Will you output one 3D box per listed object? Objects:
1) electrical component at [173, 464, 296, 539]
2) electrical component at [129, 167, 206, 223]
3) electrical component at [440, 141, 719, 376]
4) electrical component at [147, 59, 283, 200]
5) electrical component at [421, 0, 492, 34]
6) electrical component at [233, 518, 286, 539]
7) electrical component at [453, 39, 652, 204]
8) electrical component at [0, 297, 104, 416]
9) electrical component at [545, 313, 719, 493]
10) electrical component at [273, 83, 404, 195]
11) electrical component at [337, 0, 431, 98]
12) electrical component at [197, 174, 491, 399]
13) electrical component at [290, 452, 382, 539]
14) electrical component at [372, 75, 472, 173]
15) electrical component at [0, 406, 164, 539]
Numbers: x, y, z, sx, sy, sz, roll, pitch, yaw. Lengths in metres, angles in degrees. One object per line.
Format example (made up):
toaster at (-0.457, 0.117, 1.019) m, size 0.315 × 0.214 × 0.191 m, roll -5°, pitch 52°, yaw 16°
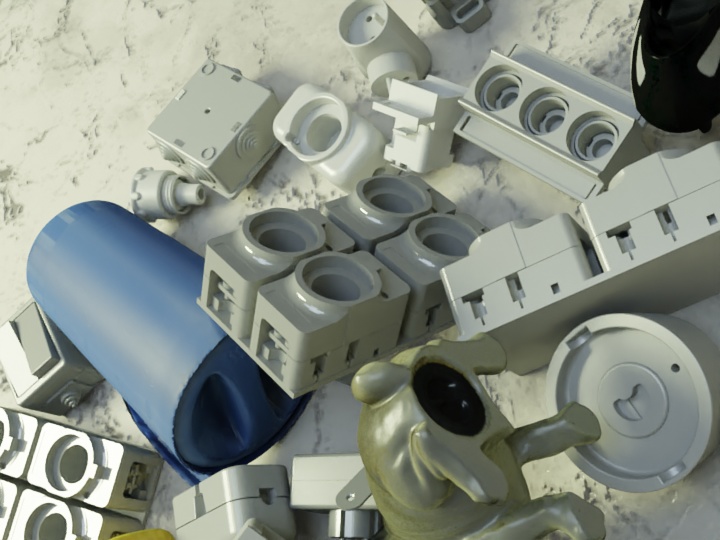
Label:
electrical component at (-0.091, 0.182, 0.776) m, size 0.095 × 0.054 × 0.059 m, roll -35°, pitch 57°, yaw 43°
electrical component at (-0.162, -0.064, 0.919) m, size 0.062 × 0.048 × 0.048 m, roll 1°, pitch 74°, yaw 23°
electrical component at (0.157, -0.005, 0.681) m, size 0.186 × 0.105 × 0.060 m, roll -26°, pitch 63°, yaw 20°
electrical component at (-0.117, -0.119, 0.897) m, size 0.100 × 0.048 × 0.099 m, roll 32°, pitch 78°, yaw 33°
electrical component at (0.065, -0.229, 0.835) m, size 0.058 × 0.057 × 0.078 m, roll -35°, pitch 60°, yaw 15°
electrical component at (-0.038, 0.241, 0.693) m, size 0.150 × 0.061 × 0.089 m, roll 36°, pitch 83°, yaw 1°
electrical component at (0.137, -0.099, 0.748) m, size 0.121 × 0.063 × 0.078 m, roll 35°, pitch 93°, yaw 33°
electrical component at (-0.267, 0.078, 0.921) m, size 0.062 × 0.061 × 0.096 m, roll -40°, pitch 59°, yaw 12°
electrical component at (0.177, 0.077, 0.664) m, size 0.108 × 0.060 × 0.108 m, roll 5°, pitch 97°, yaw 40°
electrical component at (-0.019, -0.101, 0.840) m, size 0.095 × 0.059 × 0.053 m, roll 41°, pitch 96°, yaw 33°
electrical component at (0.022, -0.159, 0.825) m, size 0.044 × 0.077 × 0.079 m, roll -21°, pitch 65°, yaw 22°
electrical component at (0.000, 0.000, 0.722) m, size 0.105 × 0.186 × 0.060 m, roll 40°, pitch 134°, yaw 33°
electrical component at (-0.003, 0.168, 0.749) m, size 0.083 × 0.047 × 0.075 m, roll -7°, pitch 71°, yaw 28°
electrical component at (0.048, -0.107, 0.796) m, size 0.042 × 0.081 × 0.063 m, roll 25°, pitch 117°, yaw 34°
electrical component at (-0.263, 0.178, 0.886) m, size 0.186 × 0.060 × 0.105 m, roll 9°, pitch 79°, yaw 31°
